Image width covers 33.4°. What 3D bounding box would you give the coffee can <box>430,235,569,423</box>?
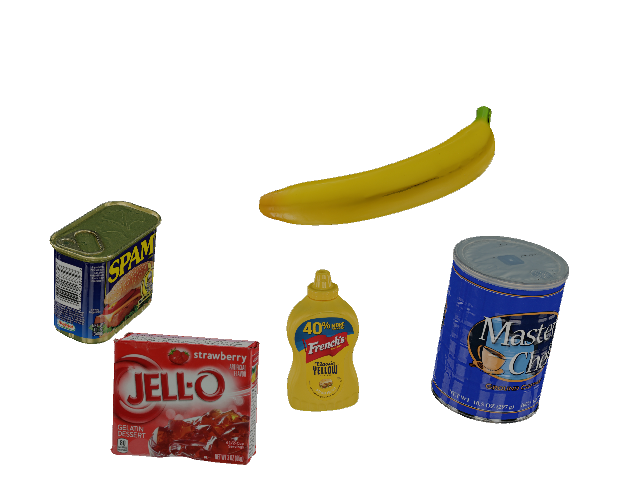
[{"bbox_3d":[0.161,0.079,0.971,0.103,0.140,0.103,6,23,-3],"label":"coffee can"}]

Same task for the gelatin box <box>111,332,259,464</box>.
[{"bbox_3d":[-0.084,0.097,0.663,0.089,0.073,0.030,3,5,9],"label":"gelatin box"}]

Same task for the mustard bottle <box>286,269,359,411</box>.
[{"bbox_3d":[0.003,0.131,1.424,0.096,0.192,0.058,-2,18,-6],"label":"mustard bottle"}]

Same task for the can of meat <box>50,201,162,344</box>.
[{"bbox_3d":[-0.179,0.026,0.888,0.057,0.084,0.102,18,28,17],"label":"can of meat"}]

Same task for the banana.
[{"bbox_3d":[0.054,-0.045,0.798,0.197,0.037,0.070,-21,25,-9],"label":"banana"}]
